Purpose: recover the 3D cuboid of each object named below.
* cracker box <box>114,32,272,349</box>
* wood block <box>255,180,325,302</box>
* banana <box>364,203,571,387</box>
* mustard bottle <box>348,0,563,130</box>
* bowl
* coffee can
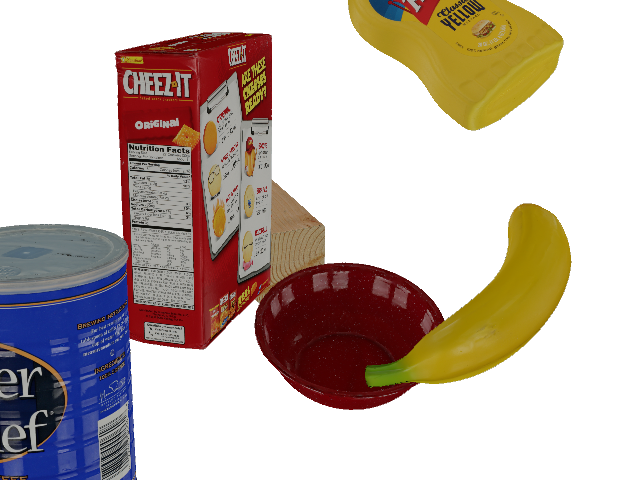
[{"bbox_3d":[-0.092,-0.045,0.816,0.072,0.214,0.164,4,16,14],"label":"cracker box"},{"bbox_3d":[-0.077,-0.010,1.355,0.090,0.090,0.206,-10,26,-22],"label":"wood block"},{"bbox_3d":[0.102,0.026,0.601,0.070,0.037,0.197,15,35,31],"label":"banana"},{"bbox_3d":[0.078,-0.169,0.782,0.096,0.192,0.058,-38,-23,-18],"label":"mustard bottle"},{"bbox_3d":[0.024,0.091,0.907,0.162,0.055,0.162,2,40,-2],"label":"bowl"},{"bbox_3d":[-0.150,0.071,0.563,0.103,0.140,0.103,0,16,0],"label":"coffee can"}]
